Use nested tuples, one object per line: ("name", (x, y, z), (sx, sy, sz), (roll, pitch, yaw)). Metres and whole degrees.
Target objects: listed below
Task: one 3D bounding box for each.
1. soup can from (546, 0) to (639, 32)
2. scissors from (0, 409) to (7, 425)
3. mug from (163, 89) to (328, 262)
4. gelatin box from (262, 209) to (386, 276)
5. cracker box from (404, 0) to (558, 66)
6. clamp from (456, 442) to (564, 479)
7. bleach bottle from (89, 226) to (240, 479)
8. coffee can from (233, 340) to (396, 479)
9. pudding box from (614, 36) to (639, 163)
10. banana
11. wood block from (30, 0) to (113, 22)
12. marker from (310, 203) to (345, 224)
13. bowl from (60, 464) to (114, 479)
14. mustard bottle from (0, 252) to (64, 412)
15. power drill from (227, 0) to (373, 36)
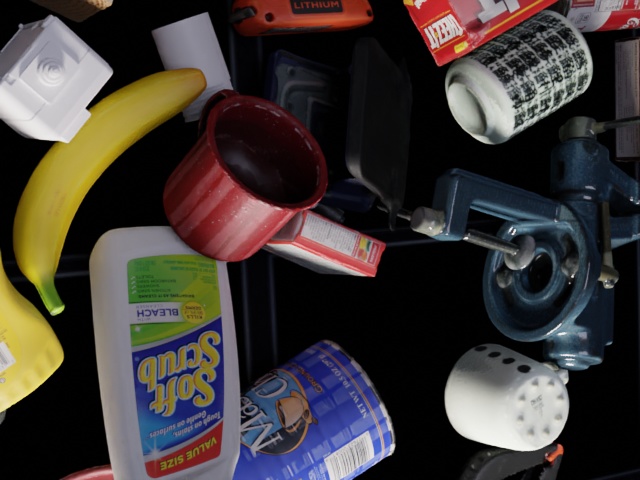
("soup can", (0.232, -0.213, 0.916), (0.102, 0.069, 0.068), (-9, 97, -25))
("scissors", (-0.272, 0.210, 0.721), (0.201, 0.016, 0.096), (-37, 110, -20))
("mug", (-0.059, -0.048, 0.732), (0.093, 0.082, 0.117), (-1, 59, -40))
("gelatin box", (-0.005, 0.001, 0.799), (0.073, 0.089, 0.030), (23, 80, -26))
("cracker box", (0.111, -0.260, 0.764), (0.164, 0.072, 0.213), (-32, 97, -14))
("clamp", (0.134, 0.252, 0.913), (0.209, 0.036, 0.164), (-32, 107, -22))
("bleach bottle", (-0.092, 0.113, 0.707), (0.102, 0.068, 0.251), (0, 60, -25))
("coffee can", (-0.030, 0.152, 0.788), (0.140, 0.103, 0.103), (-29, 105, -22))
("pudding box", (0.315, -0.129, 0.979), (0.089, 0.039, 0.113), (-3, 93, -26))
("banana", (-0.154, -0.047, 0.731), (0.069, 0.037, 0.197), (31, 78, -2))
("wood block", (-0.155, -0.262, 0.709), (0.090, 0.090, 0.206), (22, 83, -26))
("marker", (-0.027, -0.048, 0.824), (0.121, 0.020, 0.020), (37, 77, -24))
("bowl", (-0.158, 0.233, 0.756), (0.161, 0.055, 0.162), (-2, 94, -26))
("mustard bottle", (-0.246, 0.024, 0.675), (0.096, 0.058, 0.191), (-32, 121, -18))
("power drill", (-0.009, -0.252, 0.801), (0.184, 0.057, 0.187), (-9, 95, -22))
